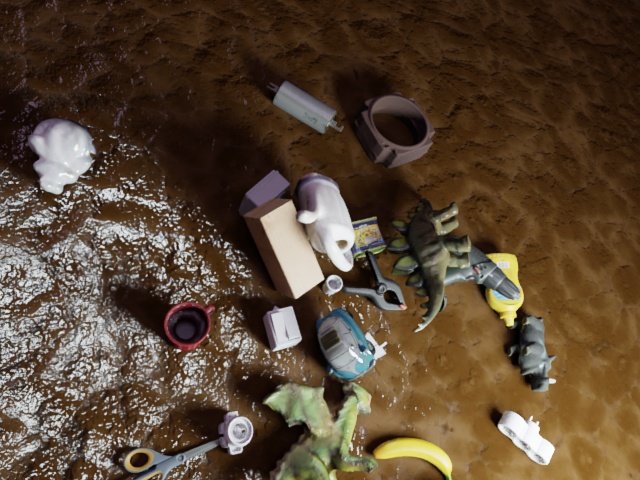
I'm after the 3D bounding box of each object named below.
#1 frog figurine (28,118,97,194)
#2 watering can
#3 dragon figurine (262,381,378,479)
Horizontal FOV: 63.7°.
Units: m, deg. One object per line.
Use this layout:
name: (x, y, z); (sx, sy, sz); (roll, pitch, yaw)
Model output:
frog figurine: (-0.587, -0.190, 1.152); (0.136, 0.121, 0.163); (34, 46, -23)
watering can: (0.004, -0.058, 1.152); (0.103, 0.342, 0.229); (-23, 61, 10)
dragon figurine: (-0.041, 0.413, 1.045); (0.413, 0.119, 0.247); (-14, 62, -31)
